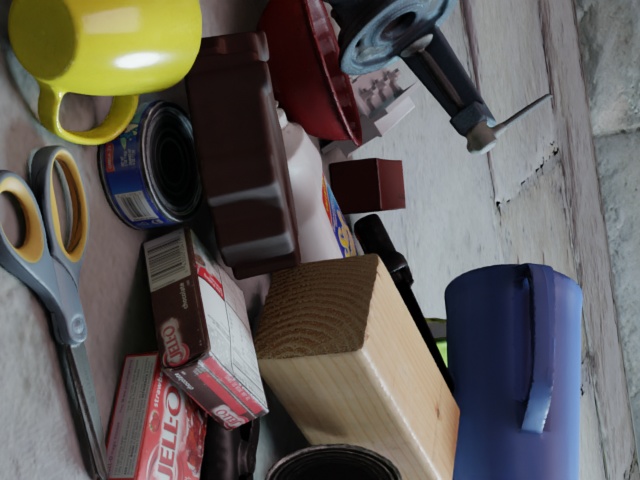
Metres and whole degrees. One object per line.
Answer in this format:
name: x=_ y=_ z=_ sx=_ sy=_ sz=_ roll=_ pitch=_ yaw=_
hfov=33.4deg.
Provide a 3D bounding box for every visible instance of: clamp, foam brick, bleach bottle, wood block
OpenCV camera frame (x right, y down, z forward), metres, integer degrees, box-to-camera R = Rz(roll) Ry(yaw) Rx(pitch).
clamp: x=0.065 y=0.029 z=0.993 sx=0.210 sy=0.036 sz=0.164 roll=-112 pitch=180 yaw=-51
foam brick: x=0.049 y=-0.053 z=1.071 sx=0.078 sy=0.051 sz=0.053 roll=-4 pitch=89 yaw=-67
clamp: x=-0.068 y=0.160 z=0.750 sx=0.120 sy=0.039 sz=0.171 roll=50 pitch=36 yaw=-77
bleach bottle: x=-0.006 y=0.001 z=0.909 sx=0.102 sy=0.068 sz=0.251 roll=-81 pitch=153 yaw=-58
wood block: x=0.035 y=0.114 z=0.835 sx=0.206 sy=0.090 sz=0.090 roll=60 pitch=32 yaw=-41

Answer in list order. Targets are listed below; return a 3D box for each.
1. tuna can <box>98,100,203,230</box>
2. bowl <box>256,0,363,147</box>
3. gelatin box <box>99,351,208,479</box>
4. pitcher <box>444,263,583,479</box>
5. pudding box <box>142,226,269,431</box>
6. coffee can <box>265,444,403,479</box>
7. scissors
tuna can: x=-0.111 y=-0.051 z=0.719 sx=0.086 sy=0.034 sz=0.086 roll=-6 pitch=90 yaw=-67
bowl: x=-0.014 y=-0.150 z=0.916 sx=0.162 sy=0.055 sz=0.162 roll=-17 pitch=90 yaw=-81
gelatin box: x=-0.104 y=0.127 z=0.690 sx=0.073 sy=0.030 sz=0.089 roll=50 pitch=39 yaw=-52
pitcher: x=0.179 y=0.147 z=0.974 sx=0.149 sy=0.145 sz=0.243 roll=36 pitch=48 yaw=-41
pudding box: x=-0.077 y=0.059 z=0.718 sx=0.090 sy=0.039 sz=0.113 roll=56 pitch=15 yaw=-48
coffee can: x=0.011 y=0.240 z=0.798 sx=0.102 sy=0.103 sz=0.140 roll=-50 pitch=143 yaw=-60
scissors: x=-0.156 y=0.043 z=0.611 sx=0.096 sy=0.016 sz=0.202 roll=7 pitch=78 yaw=-65
